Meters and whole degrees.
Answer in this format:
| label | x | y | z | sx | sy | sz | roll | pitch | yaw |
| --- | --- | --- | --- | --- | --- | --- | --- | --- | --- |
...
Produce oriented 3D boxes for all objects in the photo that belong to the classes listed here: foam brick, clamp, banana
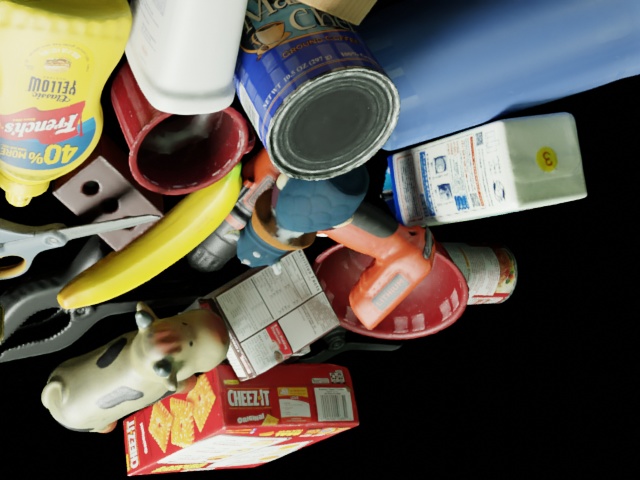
| label | x | y | z | sx | sy | sz | roll | pitch | yaw |
| --- | --- | --- | --- | --- | --- | --- | --- | --- | --- |
| foam brick | -0.169 | -0.040 | 0.854 | 0.053 | 0.051 | 0.078 | -37 | 124 | 11 |
| clamp | 0.019 | 0.092 | 1.159 | 0.171 | 0.039 | 0.120 | -13 | 132 | -19 |
| banana | -0.134 | -0.005 | 0.899 | 0.198 | 0.037 | 0.069 | -39 | 154 | 10 |
| clamp | -0.212 | 0.054 | 0.968 | 0.210 | 0.036 | 0.164 | -33 | 143 | 0 |

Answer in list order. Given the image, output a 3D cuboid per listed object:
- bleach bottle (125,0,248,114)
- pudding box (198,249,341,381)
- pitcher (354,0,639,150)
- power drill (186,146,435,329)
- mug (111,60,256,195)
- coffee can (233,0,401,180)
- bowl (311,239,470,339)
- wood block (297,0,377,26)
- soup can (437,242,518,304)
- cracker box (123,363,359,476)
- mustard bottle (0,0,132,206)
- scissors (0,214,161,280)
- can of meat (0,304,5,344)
| label | x | y | z | sx | sy | sz | roll | pitch | yaw |
| --- | --- | --- | --- | --- | --- | --- | --- | --- | --- |
| bleach bottle | -0.072 | -0.209 | 0.689 | 0.068 | 0.103 | 0.251 | -7 | 139 | -28 |
| pudding box | -0.047 | 0.069 | 1.021 | 0.113 | 0.090 | 0.039 | -31 | -174 | -31 |
| pitcher | 0.145 | -0.156 | 0.876 | 0.242 | 0.145 | 0.149 | -21 | 110 | -4 |
| power drill | -0.006 | 0.001 | 0.955 | 0.187 | 0.057 | 0.185 | 33 | 123 | -17 |
| mug | -0.102 | -0.094 | 0.823 | 0.117 | 0.081 | 0.093 | 5 | 133 | -37 |
| coffee can | -0.016 | -0.128 | 0.789 | 0.102 | 0.140 | 0.103 | -17 | 142 | -14 |
| bowl | 0.070 | 0.032 | 1.073 | 0.162 | 0.055 | 0.162 | 6 | 140 | 5 |
| wood block | 0.038 | -0.260 | 0.710 | 0.090 | 0.090 | 0.206 | 12 | 128 | -42 |
| soup can | 0.152 | 0.036 | 1.150 | 0.102 | 0.068 | 0.069 | 1 | 135 | -32 |
| cracker box | -0.088 | 0.190 | 1.123 | 0.163 | 0.072 | 0.214 | 5 | 156 | -35 |
| mustard bottle | -0.204 | -0.099 | 0.773 | 0.096 | 0.058 | 0.192 | 1 | 135 | -27 |
| scissors | -0.227 | -0.011 | 0.834 | 0.202 | 0.016 | 0.096 | -21 | 137 | 35 |
| can of meat | -0.323 | 0.057 | 0.874 | 0.102 | 0.057 | 0.084 | -12 | 140 | 2 |
